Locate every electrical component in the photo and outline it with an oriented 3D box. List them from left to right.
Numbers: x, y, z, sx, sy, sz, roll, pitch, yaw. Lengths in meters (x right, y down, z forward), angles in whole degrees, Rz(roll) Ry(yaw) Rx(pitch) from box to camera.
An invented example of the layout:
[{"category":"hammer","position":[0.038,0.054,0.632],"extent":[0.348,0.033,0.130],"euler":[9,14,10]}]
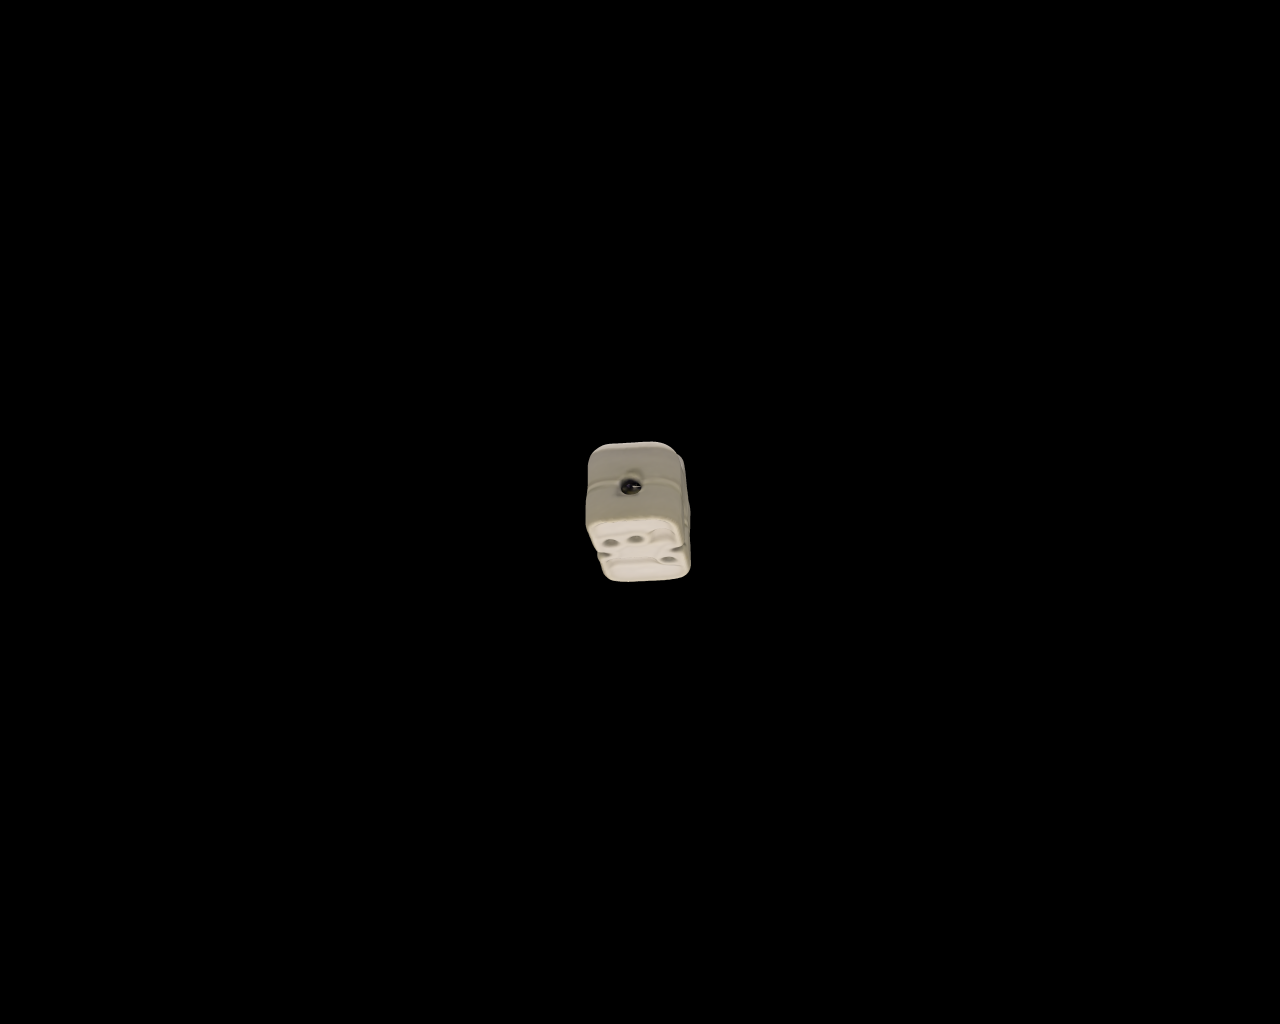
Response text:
[{"category":"electrical component","position":[0.001,-0.003,0.650],"extent":[0.054,0.059,0.095],"euler":[-3,-26,7]}]
